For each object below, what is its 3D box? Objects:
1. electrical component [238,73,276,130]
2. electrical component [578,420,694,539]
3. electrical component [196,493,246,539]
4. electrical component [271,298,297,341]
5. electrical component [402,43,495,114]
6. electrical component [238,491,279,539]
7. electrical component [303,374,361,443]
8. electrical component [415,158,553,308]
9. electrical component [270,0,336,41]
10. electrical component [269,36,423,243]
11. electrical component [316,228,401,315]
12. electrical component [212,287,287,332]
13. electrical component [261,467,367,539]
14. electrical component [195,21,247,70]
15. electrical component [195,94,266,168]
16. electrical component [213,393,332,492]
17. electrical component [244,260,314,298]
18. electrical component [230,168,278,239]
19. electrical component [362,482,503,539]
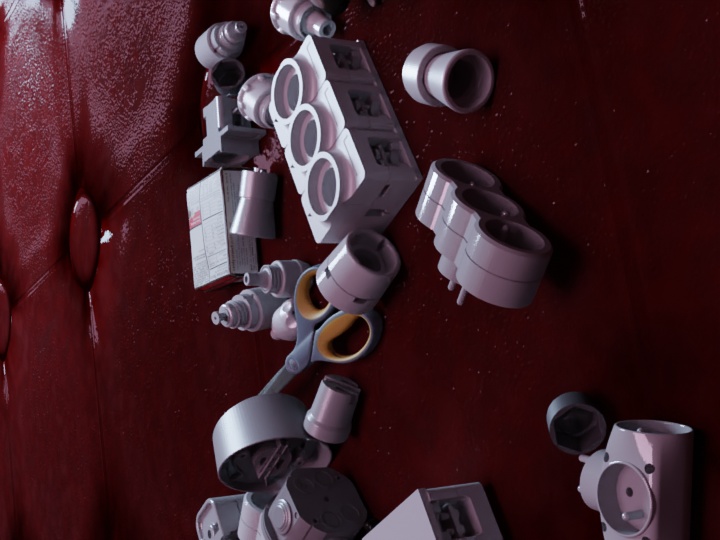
[{"bbox_3d":[-0.080,-0.150,0.993,0.062,0.048,0.048,43,126,41],"label":"electrical component"},{"bbox_3d":[0.154,0.125,0.619,0.079,0.044,0.077,6,95,58],"label":"electrical component"},{"bbox_3d":[-0.113,0.265,1.031,0.053,0.059,0.095,-57,45,42],"label":"electrical component"},{"bbox_3d":[-0.064,0.049,0.976,0.061,0.035,0.035,-39,58,54],"label":"electrical component"},{"bbox_3d":[0.062,-0.137,0.764,0.055,0.045,0.045,27,113,55],"label":"electrical component"},{"bbox_3d":[-0.067,0.261,0.964,0.138,0.052,0.073,36,120,52],"label":"electrical component"},{"bbox_3d":[-0.022,0.116,0.906,0.040,0.040,0.046,42,119,50],"label":"electrical component"},{"bbox_3d":[0.075,-0.013,0.719,0.138,0.052,0.073,-117,39,-55],"label":"electrical component"},{"bbox_3d":[-0.045,-0.219,0.935,0.062,0.048,0.048,41,124,42],"label":"electrical component"},{"bbox_3d":[-0.019,-0.106,0.877,0.089,0.062,0.150,-53,48,44],"label":"electrical component"},{"bbox_3d":[0.000,0.000,0.856,0.047,0.055,0.055,-52,48,40],"label":"electrical component"},{"bbox_3d":[-0.103,0.038,1.003,0.040,0.078,0.040,13,108,46],"label":"electrical component"},{"bbox_3d":[-0.038,0.206,0.894,0.051,0.080,0.080,-60,42,30],"label":"electrical component"},{"bbox_3d":[-0.136,-0.230,1.083,0.078,0.040,0.040,-20,73,56],"label":"electrical component"},{"bbox_3d":[-0.131,-0.138,1.075,0.081,0.042,0.063,-25,65,55],"label":"electrical component"},{"bbox_3d":[-0.079,0.157,0.944,0.099,0.099,0.064,-67,33,32],"label":"electrical component"},{"bbox_3d":[-0.075,0.008,0.967,0.035,0.061,0.035,1,91,58],"label":"electrical component"},{"bbox_3d":[-0.099,-0.064,1.026,0.044,0.044,0.065,12,95,57],"label":"electrical component"},{"bbox_3d":[0.069,0.233,0.739,0.089,0.062,0.150,-53,48,45],"label":"electrical component"}]
